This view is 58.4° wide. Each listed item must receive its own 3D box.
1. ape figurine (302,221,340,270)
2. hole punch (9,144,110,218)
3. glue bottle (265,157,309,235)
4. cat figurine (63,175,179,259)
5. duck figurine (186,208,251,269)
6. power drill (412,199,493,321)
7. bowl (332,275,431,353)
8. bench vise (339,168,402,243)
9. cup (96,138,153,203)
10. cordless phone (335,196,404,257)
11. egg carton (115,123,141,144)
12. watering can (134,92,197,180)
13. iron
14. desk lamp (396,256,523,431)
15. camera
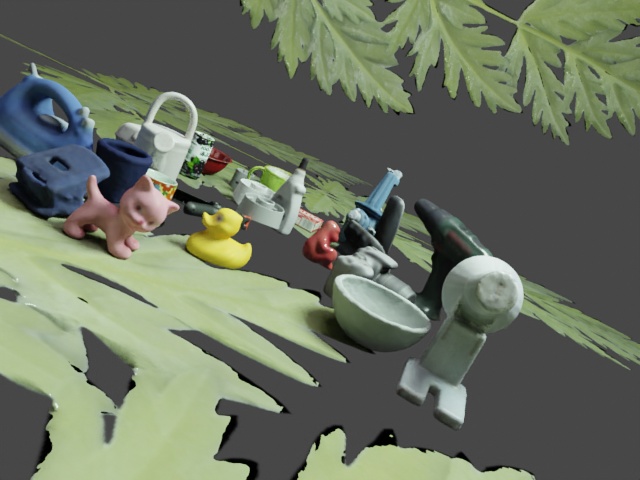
[{"bbox_3d":[0.011,0.004,1.180,0.076,0.092,0.078,24,13,-7],"label":"ape figurine"},{"bbox_3d":[-0.373,-0.089,0.823,0.108,0.091,0.101,33,15,28],"label":"hole punch"},{"bbox_3d":[-0.065,-0.102,1.265,0.078,0.173,0.037,35,16,34],"label":"glue bottle"},{"bbox_3d":[-0.267,-0.043,0.787,0.128,0.118,0.067,24,13,-7],"label":"cat figurine"},{"bbox_3d":[-0.154,-0.008,0.931,0.105,0.086,0.077,22,14,-17],"label":"duck figurine"},{"bbox_3d":[0.244,0.049,1.191,0.228,0.208,0.076,36,17,36],"label":"power drill"},{"bbox_3d":[0.084,0.125,0.895,0.167,0.075,0.167,25,13,-6],"label":"bowl"},{"bbox_3d":[0.143,-0.076,1.451,0.121,0.219,0.207,27,13,5],"label":"bench vise"},{"bbox_3d":[-0.341,-0.116,0.972,0.092,0.095,0.117,23,14,-14],"label":"cup"},{"bbox_3d":[0.126,-0.024,1.300,0.094,0.185,0.147,17,16,-34],"label":"cordless phone"},{"bbox_3d":[-0.389,-0.212,1.301,0.150,0.069,0.107,31,14,21],"label":"egg carton"},{"bbox_3d":[-0.301,-0.190,1.113,0.101,0.194,0.172,15,17,-39],"label":"watering can"},{"bbox_3d":[-0.447,-0.195,0.974,0.257,0.141,0.119,32,15,23],"label":"iron"},{"bbox_3d":[0.213,0.129,0.823,0.118,0.213,0.203,28,14,9],"label":"desk lamp"},{"bbox_3d":[0.103,0.080,1.045,0.136,0.101,0.144,33,15,27],"label":"camera"}]
